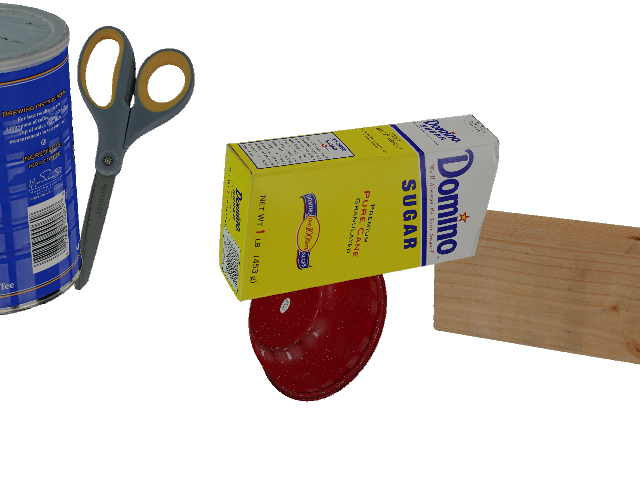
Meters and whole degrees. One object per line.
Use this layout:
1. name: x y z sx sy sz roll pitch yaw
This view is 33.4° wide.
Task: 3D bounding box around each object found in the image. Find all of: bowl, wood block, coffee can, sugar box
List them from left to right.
1. coffee can: -0.182 -0.045 0.571 0.103 0.140 0.103 2 28 -1
2. bowl: -0.017 0.068 1.010 0.162 0.162 0.055 0 -20 44
3. sugar box: 0.025 -0.022 0.674 0.176 0.093 0.048 -9 37 -23
4. wood block: 0.206 0.035 0.886 0.206 0.090 0.090 8 19 26

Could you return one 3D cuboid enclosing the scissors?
1. scissors: -0.136 -0.065 0.785 0.096 0.202 0.016 -4 -15 -8
